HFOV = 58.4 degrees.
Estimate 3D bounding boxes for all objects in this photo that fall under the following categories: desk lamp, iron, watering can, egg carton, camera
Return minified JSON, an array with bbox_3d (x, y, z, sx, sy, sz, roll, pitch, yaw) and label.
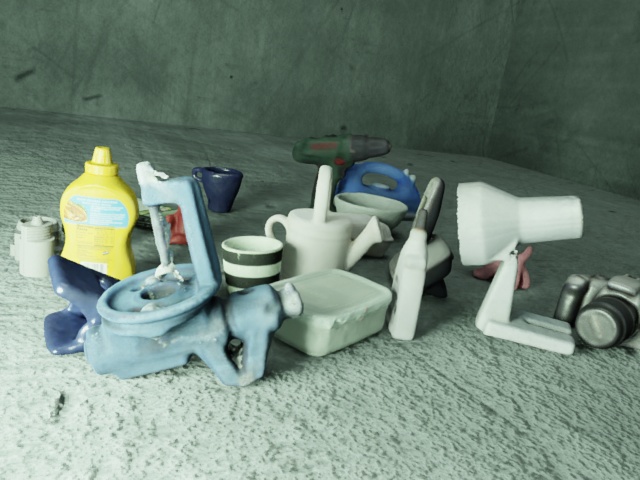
[{"bbox_3d":[0.281,0.030,0.824,0.202,0.213,0.118,13,16,15],"label":"desk lamp"},{"bbox_3d":[0.162,-0.134,1.477,0.258,0.141,0.118,5,16,-11],"label":"iron"},{"bbox_3d":[0.007,-0.017,0.879,0.173,0.194,0.100,4,16,-17],"label":"watering can"},{"bbox_3d":[0.061,-0.011,1.117,0.151,0.069,0.107,1,17,-24],"label":"egg carton"},{"bbox_3d":[0.420,0.102,0.853,0.142,0.101,0.137,22,20,40],"label":"camera"}]

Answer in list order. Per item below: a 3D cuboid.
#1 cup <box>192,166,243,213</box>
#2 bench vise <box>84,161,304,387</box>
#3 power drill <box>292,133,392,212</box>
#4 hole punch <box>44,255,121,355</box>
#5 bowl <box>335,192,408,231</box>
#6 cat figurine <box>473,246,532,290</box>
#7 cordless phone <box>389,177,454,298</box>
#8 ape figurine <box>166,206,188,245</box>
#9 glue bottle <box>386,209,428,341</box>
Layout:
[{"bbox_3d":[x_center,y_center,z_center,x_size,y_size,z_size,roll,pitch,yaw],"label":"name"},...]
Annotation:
[{"bbox_3d":[-0.232,-0.111,1.269,0.117,0.095,0.092,12,16,11],"label":"cup"},{"bbox_3d":[-0.123,0.033,0.581,0.208,0.220,0.121,-2,19,-33],"label":"bench vise"},{"bbox_3d":[0.041,-0.150,1.341,0.229,0.208,0.076,13,16,14],"label":"power drill"},{"bbox_3d":[-0.250,0.066,0.636,0.101,0.091,0.108,-1,18,-30],"label":"hole punch"},{"bbox_3d":[0.110,-0.053,1.284,0.167,0.075,0.167,8,16,-2],"label":"bowl"},{"bbox_3d":[0.335,0.020,1.065,0.067,0.118,0.127,-6,21,-41],"label":"cat figurine"},{"bbox_3d":[0.177,-0.008,0.957,0.094,0.185,0.147,7,16,-5],"label":"cordless phone"},{"bbox_3d":[-0.235,-0.040,1.018,0.077,0.092,0.076,15,17,22],"label":"ape figurine"},{"bbox_3d":[0.123,0.042,0.769,0.037,0.173,0.078,8,16,-2],"label":"glue bottle"}]
